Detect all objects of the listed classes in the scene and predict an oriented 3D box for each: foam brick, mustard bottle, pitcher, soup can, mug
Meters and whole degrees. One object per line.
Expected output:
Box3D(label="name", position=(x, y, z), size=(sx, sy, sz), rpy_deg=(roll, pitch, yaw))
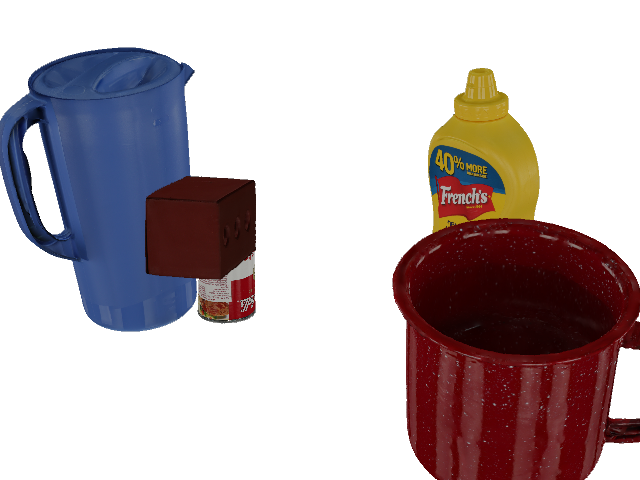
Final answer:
Box3D(label="foam brick", position=(-0.078, -0.010, 0.710), size=(0.051, 0.053, 0.078), rpy_deg=(5, 16, 13))
Box3D(label="mustard bottle", position=(0.126, -0.039, 0.834), size=(0.058, 0.192, 0.096), rpy_deg=(-21, 29, -33))
Box3D(label="pitcher", position=(-0.185, -0.040, 0.957), size=(0.149, 0.243, 0.145), rpy_deg=(-1, 28, 5))
Box3D(label="soup can", position=(-0.110, 0.035, 1.233), size=(0.068, 0.102, 0.068), rpy_deg=(0, 19, 0))
Box3D(label="mug", position=(0.087, 0.051, 0.423), size=(0.117, 0.081, 0.093), rpy_deg=(7, 35, 14))
